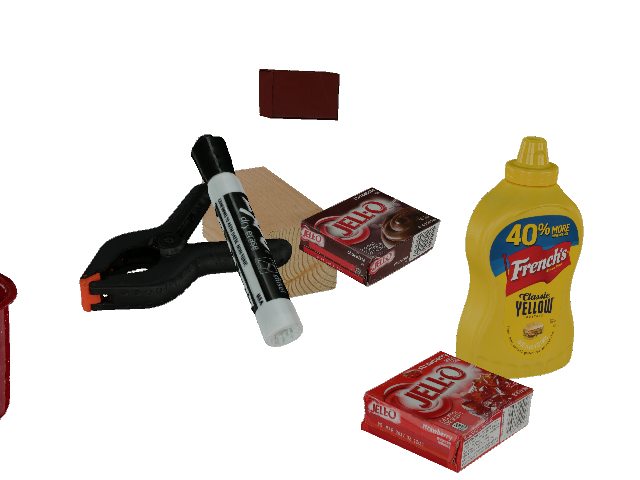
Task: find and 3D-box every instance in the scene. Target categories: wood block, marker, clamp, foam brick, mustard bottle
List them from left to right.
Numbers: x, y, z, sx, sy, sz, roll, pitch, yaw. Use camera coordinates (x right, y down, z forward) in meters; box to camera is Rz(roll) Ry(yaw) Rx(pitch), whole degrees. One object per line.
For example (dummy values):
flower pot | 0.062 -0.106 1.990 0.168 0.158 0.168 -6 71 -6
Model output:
clamp | -0.123 0.005 0.865 0.171 0.039 0.120 -17 36 -28
marker | -0.038 -0.004 0.517 0.020 0.121 0.020 -18 -31 -11
wood block | -0.065 -0.013 1.304 0.090 0.090 0.206 -10 26 -26
foam brick | -0.024 -0.158 1.157 0.078 0.051 0.053 0 11 -18
mustard bottle | 0.162 0.012 0.851 0.096 0.192 0.058 -4 18 -18

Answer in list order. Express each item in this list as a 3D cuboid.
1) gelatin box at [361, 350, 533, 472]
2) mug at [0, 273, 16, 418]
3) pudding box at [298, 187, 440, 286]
gelatin box | 0.081 0.106 0.677 0.073 0.030 0.089 20 25 36
mug | -0.238 0.071 0.636 0.093 0.081 0.117 19 24 36
pudding box | 0.048 -0.006 1.046 0.090 0.039 0.113 29 36 32
